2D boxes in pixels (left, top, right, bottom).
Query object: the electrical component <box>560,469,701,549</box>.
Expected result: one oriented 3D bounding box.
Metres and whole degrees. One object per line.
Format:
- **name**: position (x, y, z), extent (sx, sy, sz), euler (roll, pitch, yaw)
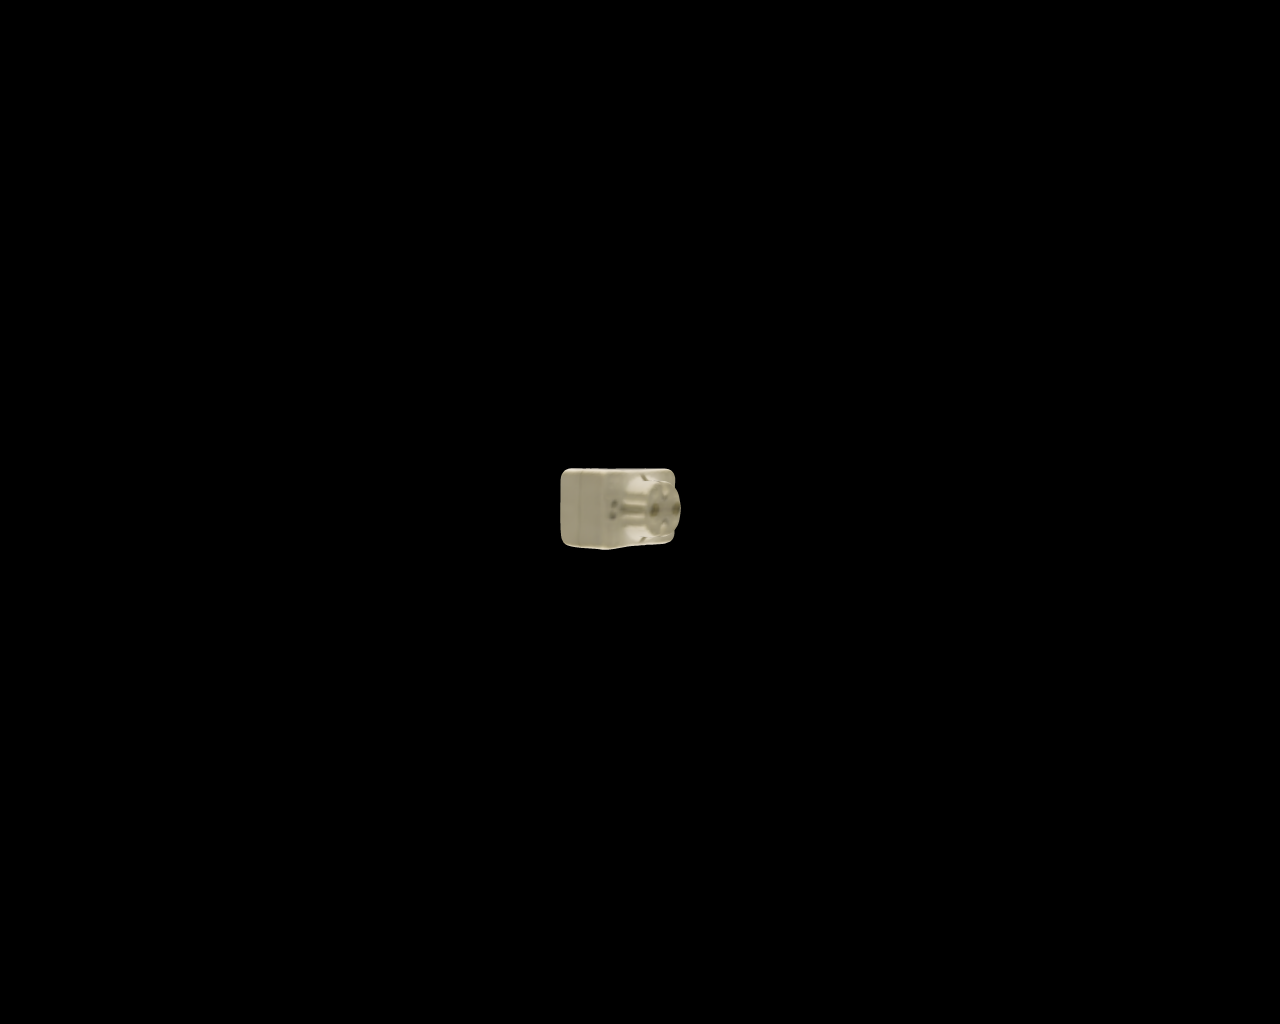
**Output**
- **electrical component**: position (0.001, -0.003, 0.650), extent (0.077, 0.047, 0.066), euler (2, 3, 43)
